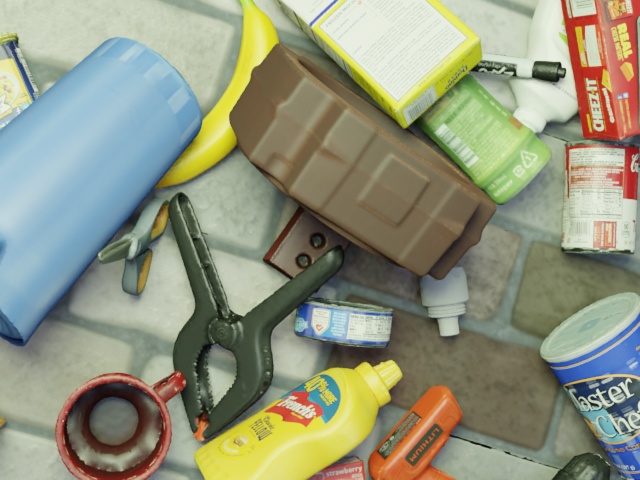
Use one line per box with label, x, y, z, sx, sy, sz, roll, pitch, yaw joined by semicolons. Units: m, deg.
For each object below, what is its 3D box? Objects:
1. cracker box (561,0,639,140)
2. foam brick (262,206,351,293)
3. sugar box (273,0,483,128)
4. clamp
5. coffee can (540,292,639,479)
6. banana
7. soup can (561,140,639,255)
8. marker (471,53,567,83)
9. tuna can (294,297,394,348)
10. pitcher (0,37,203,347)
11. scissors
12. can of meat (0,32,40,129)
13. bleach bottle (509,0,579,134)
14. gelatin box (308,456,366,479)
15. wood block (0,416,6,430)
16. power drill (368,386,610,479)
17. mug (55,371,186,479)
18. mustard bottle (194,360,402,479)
cracker box;0.325;-0.193;0.948;0.213;0.072;0.164;-16;102;-15
foam brick;-0.006;0.001;0.947;0.053;0.051;0.078;35;83;-8
sugar box;0.044;-0.187;0.905;0.093;0.048;0.176;-41;68;-2
clamp;-0.084;0.069;0.920;0.165;0.036;0.210;26;105;18
coffee can;0.281;0.133;0.972;0.102;0.103;0.140;-35;95;-9
banana;-0.085;-0.123;0.945;0.069;0.037;0.198;25;84;4
soup can;0.259;-0.038;0.988;0.068;0.068;0.102;3;89;-10
marker;0.162;-0.159;0.965;0.121;0.020;0.020;12;86;23
tuna can;0.020;0.072;0.934;0.086;0.086;0.034;7;90;-10
pitcher;-0.209;-0.043;0.850;0.242;0.149;0.145;-50;141;-23
scissors;-0.155;0.021;0.858;0.016;0.201;0.096;17;110;1
can of meat;-0.285;-0.116;0.896;0.102;0.057;0.084;-24;95;-10
bleach bottle;0.241;-0.212;0.992;0.102;0.068;0.251;30;86;-8
gelatin box;-0.001;0.238;0.955;0.089;0.030;0.073;-7;90;-11
wood block;-0.356;0.212;0.861;0.090;0.091;0.206;36;84;-7
power drill;0.152;0.221;0.969;0.187;0.057;0.184;44;83;-7
mug;-0.164;0.149;0.901;0.117;0.081;0.093;-38;96;-9
mustard bottle;-0.012;0.163;0.921;0.191;0.096;0.058;-32;111;-10
